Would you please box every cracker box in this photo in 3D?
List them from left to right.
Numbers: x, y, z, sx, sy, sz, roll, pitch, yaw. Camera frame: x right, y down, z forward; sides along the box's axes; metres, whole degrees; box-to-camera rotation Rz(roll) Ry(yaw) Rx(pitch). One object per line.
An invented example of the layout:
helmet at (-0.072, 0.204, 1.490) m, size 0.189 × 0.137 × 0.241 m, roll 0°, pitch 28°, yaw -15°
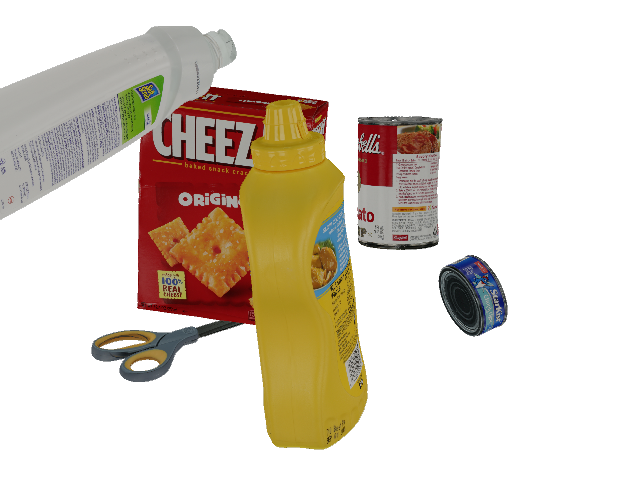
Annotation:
cracker box at (-0.085, -0.031, 1.006) m, size 0.164 × 0.214 × 0.072 m, roll 8°, pitch 21°, yaw 9°

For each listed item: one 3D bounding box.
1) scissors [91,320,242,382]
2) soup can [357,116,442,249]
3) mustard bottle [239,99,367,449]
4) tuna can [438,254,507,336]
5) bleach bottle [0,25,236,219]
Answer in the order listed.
scissors at (-0.144, 0.114, 1.155) m, size 0.201 × 0.016 × 0.096 m, roll -6°, pitch 29°, yaw -23°
soup can at (0.064, -0.048, 0.863) m, size 0.068 × 0.102 × 0.068 m, roll 0°, pitch 10°, yaw 0°
mustard bottle at (-0.010, 0.015, 0.609) m, size 0.058 × 0.191 × 0.096 m, roll 0°, pitch 21°, yaw 17°
tuna can at (0.166, 0.061, 1.173) m, size 0.033 × 0.086 × 0.086 m, roll -23°, pitch 8°, yaw -20°
bleach bottle at (-0.177, -0.103, 0.850) m, size 0.250 × 0.068 × 0.103 m, roll -30°, pitch -25°, yaw -25°
